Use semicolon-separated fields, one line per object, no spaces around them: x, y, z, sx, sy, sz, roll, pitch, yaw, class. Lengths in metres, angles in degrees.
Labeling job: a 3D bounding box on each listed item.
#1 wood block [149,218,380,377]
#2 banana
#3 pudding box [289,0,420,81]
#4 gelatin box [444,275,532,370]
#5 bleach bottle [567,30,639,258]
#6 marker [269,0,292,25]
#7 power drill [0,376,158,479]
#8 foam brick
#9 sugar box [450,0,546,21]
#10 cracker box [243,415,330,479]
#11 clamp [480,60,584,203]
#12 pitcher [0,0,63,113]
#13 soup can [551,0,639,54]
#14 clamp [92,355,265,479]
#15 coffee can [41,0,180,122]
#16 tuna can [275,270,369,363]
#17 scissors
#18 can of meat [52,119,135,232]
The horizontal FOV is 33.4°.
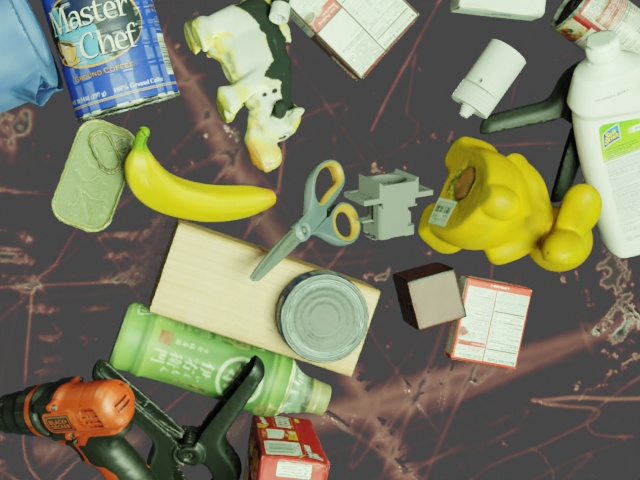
-0.057;0.055;1.056;0.206;0.091;0.090;19;92;-9;wood block
-0.122;-0.048;1.023;0.070;0.197;0.037;-32;60;24;banana
0.029;-0.231;1.072;0.113;0.039;0.090;43;87;-11;pudding box
0.176;0.087;1.123;0.073;0.030;0.089;11;94;-10;gelatin box
0.304;-0.098;1.048;0.102;0.068;0.250;-24;129;1;bleach bottle
-0.031;-0.266;1.046;0.020;0.020;0.121;14;66;-9;marker
-0.220;0.217;1.034;0.057;0.185;0.187;-50;120;-44;power drill
0.110;0.056;1.087;0.051;0.078;0.053;-16;95;-6;foam brick
0.188;-0.317;1.084;0.093;0.048;0.176;3;93;-9;sugar box
-0.044;0.294;1.041;0.072;0.164;0.214;7;93;-7;cracker box
0.264;-0.119;1.093;0.172;0.039;0.120;-34;110;23;clamp
-0.374;-0.160;0.983;0.243;0.149;0.145;-24;115;-2;pitcher
0.299;-0.217;1.096;0.102;0.068;0.068;34;89;-10;soup can
-0.118;0.196;1.046;0.164;0.036;0.210;-8;118;9;clamp
-0.200;-0.192;1.009;0.102;0.103;0.140;-16;97;-7;coffee can
0.002;0.072;1.002;0.086;0.034;0.086;-1;94;-9;tuna can
-0.007;0.001;1.035;0.016;0.201;0.096;-15;125;35;scissors
-0.214;-0.063;1.027;0.057;0.084;0.102;20;92;-9;can of meat
